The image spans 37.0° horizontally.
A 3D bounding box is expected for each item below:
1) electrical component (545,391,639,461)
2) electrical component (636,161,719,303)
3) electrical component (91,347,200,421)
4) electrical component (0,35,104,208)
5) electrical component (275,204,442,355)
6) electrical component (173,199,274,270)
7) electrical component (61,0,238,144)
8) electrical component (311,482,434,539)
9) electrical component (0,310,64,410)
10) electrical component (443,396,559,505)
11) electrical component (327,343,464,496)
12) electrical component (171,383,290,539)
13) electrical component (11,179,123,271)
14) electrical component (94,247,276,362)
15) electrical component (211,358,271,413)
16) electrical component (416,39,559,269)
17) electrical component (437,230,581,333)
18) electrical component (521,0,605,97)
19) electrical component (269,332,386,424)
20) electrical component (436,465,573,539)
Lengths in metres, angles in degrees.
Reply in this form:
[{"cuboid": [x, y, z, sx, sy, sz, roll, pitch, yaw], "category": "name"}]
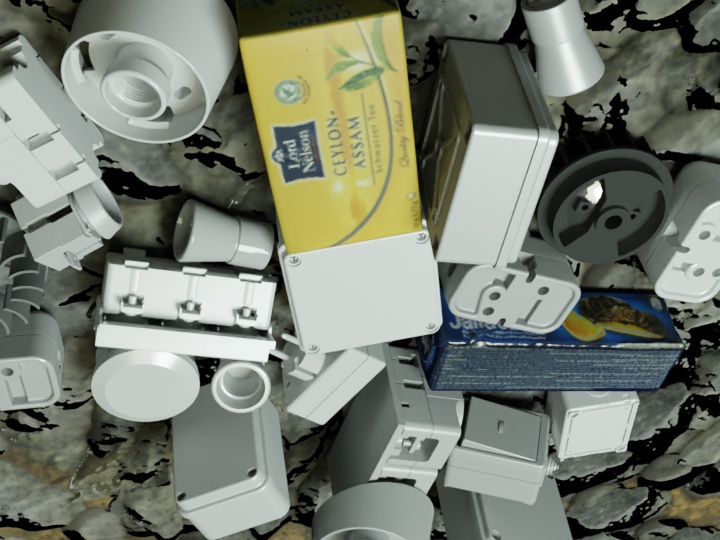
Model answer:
[{"cuboid": [0.197, 0.118, 0.930, 0.062, 0.061, 0.096, -8, 141, -3], "category": "electrical component"}, {"cuboid": [0.250, -0.031, 0.801, 0.054, 0.059, 0.095, 9, 129, -18], "category": "electrical component"}, {"cuboid": [-0.164, 0.074, 0.825, 0.080, 0.051, 0.080, -5, 132, -6], "category": "electrical component"}, {"cuboid": [-0.209, -0.089, 0.669, 0.056, 0.050, 0.089, -24, 132, 11], "category": "electrical component"}, {"cuboid": [0.000, 0.000, 0.784, 0.109, 0.056, 0.108, -10, 133, -1], "category": "electrical component"}, {"cuboid": [-0.094, -0.022, 0.758, 0.065, 0.044, 0.044, 11, 129, -26], "category": "electrical component"}, {"cuboid": [-0.128, -0.127, 0.651, 0.099, 0.064, 0.099, 7, 143, 5], "category": "electrical component"}, {"cuboid": [0.009, 0.217, 0.870, 0.099, 0.064, 0.099, 3, 128, 4], "category": "electrical component"}, {"cuboid": [-0.269, 0.065, 0.791, 0.095, 0.059, 0.053, -5, 132, -6], "category": "electrical component"}, {"cuboid": [0.125, 0.154, 0.926, 0.096, 0.061, 0.061, 11, 132, 6], "category": "electrical component"}, {"cuboid": [0.029, 0.147, 0.900, 0.062, 0.089, 0.150, 9, 129, -18], "category": "electrical component"}, {"cuboid": [-0.106, 0.146, 0.859, 0.078, 0.113, 0.057, -20, 135, 7], "category": "electrical component"}, {"cuboid": [-0.193, -0.034, 0.720, 0.055, 0.066, 0.048, -28, 166, 4], "category": "electrical component"}, {"cuboid": [-0.125, 0.024, 0.774, 0.121, 0.079, 0.063, 7, 101, -16], "category": "electrical component"}, {"cuboid": [-0.091, 0.075, 0.829, 0.044, 0.065, 0.044, -2, 114, -4], "category": "electrical component"}, {"cuboid": [0.077, -0.076, 0.695, 0.056, 0.108, 0.108, 4, 131, -10], "category": "electrical component"}, {"cuboid": [0.109, 0.003, 0.805, 0.095, 0.059, 0.053, 12, 128, -21], "category": "electrical component"}, {"cuboid": [0.127, -0.149, 0.684, 0.044, 0.044, 0.065, -21, 128, 8], "category": "electrical component"}, {"cuboid": [-0.037, 0.070, 0.847, 0.076, 0.047, 0.083, 27, 122, -30], "category": "electrical component"}, {"cuboid": [0.132, 0.227, 0.980, 0.109, 0.108, 0.056, 22, 127, -27], "category": "electrical component"}]
